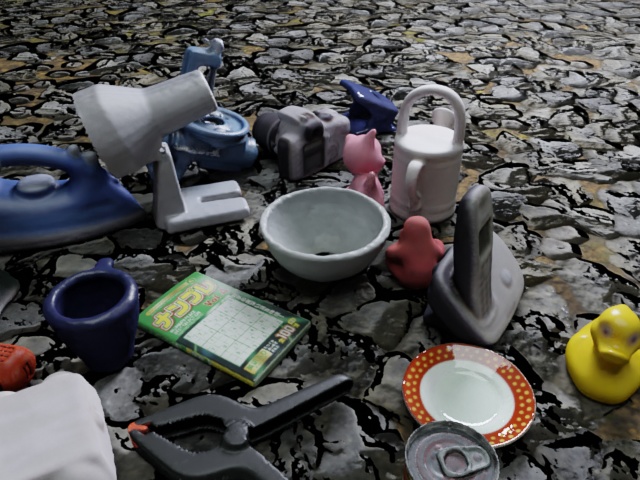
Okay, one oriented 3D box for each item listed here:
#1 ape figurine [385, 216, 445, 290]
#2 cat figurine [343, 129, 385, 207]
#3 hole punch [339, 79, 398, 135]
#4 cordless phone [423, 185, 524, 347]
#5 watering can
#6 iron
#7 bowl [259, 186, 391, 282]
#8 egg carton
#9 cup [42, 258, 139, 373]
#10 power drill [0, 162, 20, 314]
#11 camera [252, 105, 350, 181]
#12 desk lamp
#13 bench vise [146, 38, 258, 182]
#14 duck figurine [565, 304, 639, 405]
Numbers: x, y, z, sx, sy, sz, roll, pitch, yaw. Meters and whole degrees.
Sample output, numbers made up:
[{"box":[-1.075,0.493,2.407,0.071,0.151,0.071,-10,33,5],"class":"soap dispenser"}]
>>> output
[{"box":[0.121,0.010,0.716,0.077,0.092,0.076,2,36,4],"class":"ape figurine"},{"box":[0.067,-0.105,0.854,0.067,0.118,0.127,-2,36,-2],"class":"cat figurine"},{"box":[0.092,-0.259,1.092,0.101,0.091,0.108,-12,37,-16],"class":"hole punch"},{"box":[0.182,0.011,0.634,0.094,0.185,0.148,18,40,24],"class":"cordless phone"},{"box":[0.156,-0.134,0.828,0.101,0.194,0.173,1,36,2],"class":"watering can"},{"box":[-0.385,-0.076,0.793,0.258,0.141,0.118,-8,36,-11],"class":"iron"},{"box":[0.007,0.003,0.741,0.167,0.075,0.167,0,36,0],"class":"bowl"},{"box":[-0.237,0.184,0.493,0.107,0.069,0.150,-18,39,-23],"class":"egg carton"},{"box":[-0.232,0.084,0.610,0.091,0.095,0.117,-4,36,-5],"class":"cup"},{"box":[-0.415,0.001,0.629,0.075,0.208,0.229,0,36,1],"class":"power drill"},{"box":[-0.040,-0.186,0.981,0.136,0.101,0.143,30,45,35],"class":"camera"},{"box":[-0.214,-0.123,0.797,0.203,0.214,0.117,-12,37,-16],"class":"desk lamp"},{"box":[-0.203,-0.194,0.890,0.208,0.220,0.121,-21,41,-27],"class":"bench vise"},{"box":[0.301,0.104,0.590,0.077,0.086,0.105,15,38,21],"class":"duck figurine"}]
